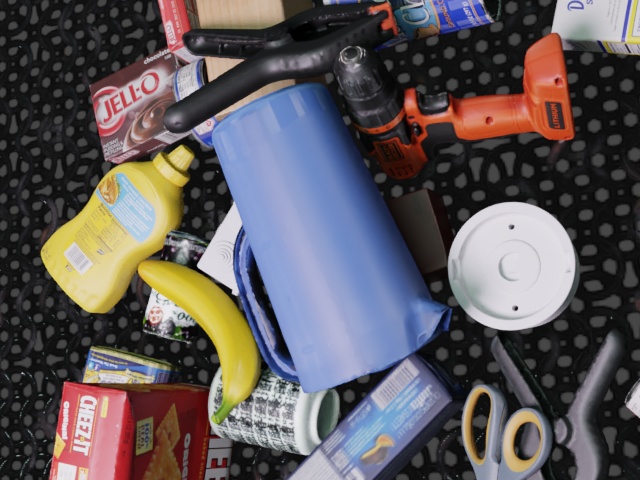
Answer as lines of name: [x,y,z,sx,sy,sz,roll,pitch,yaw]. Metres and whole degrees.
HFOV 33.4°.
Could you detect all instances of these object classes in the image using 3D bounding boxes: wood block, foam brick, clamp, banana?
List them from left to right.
banana: [-0.102,0.078,0.976,0.198,0.069,0.037,56,147,38]
wood block: [-0.061,-0.217,1.046,0.090,0.090,0.206,-15,76,22]
clamp: [-0.038,-0.157,0.920,0.210,0.036,0.164,-10,37,16]
foam brick: [0.091,-0.001,0.965,0.053,0.051,0.078,-19,74,19]
clamp: [0.210,0.151,0.890,0.120,0.039,0.171,-19,77,40]

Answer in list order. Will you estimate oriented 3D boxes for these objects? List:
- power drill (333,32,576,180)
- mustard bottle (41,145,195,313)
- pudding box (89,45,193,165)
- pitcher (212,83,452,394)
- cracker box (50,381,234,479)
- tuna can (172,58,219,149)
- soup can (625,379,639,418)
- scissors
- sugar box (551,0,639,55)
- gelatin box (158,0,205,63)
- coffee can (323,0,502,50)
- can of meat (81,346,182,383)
power drill: [0.117,-0.122,0.910,0.188,0.184,0.057,-8,65,16]
mustard bottle: [-0.196,-0.022,1.095,0.192,0.058,0.096,-47,69,11]
pudding box: [-0.182,-0.140,1.117,0.114,0.039,0.090,-21,73,20]
pitcher: [-0.006,0.001,0.902,0.149,0.145,0.243,-23,87,-8]
cracker box: [-0.153,0.211,0.953,0.072,0.213,0.164,5,85,24]
tuna can: [-0.110,-0.136,1.058,0.034,0.086,0.086,-21,74,18]
soup can: [0.301,0.138,0.838,0.102,0.068,0.068,42,100,24]
scissors: [0.156,0.223,0.899,0.096,0.016,0.202,-8,82,46]
sugar box: [0.294,-0.204,0.907,0.176,0.048,0.093,10,86,29]
gelatin box: [-0.127,-0.213,1.076,0.030,0.089,0.073,-19,75,20]
coffee can: [0.084,-0.233,0.975,0.140,0.102,0.103,-10,78,23]
can of meat: [-0.193,0.156,1.068,0.102,0.057,0.084,11,85,25]
